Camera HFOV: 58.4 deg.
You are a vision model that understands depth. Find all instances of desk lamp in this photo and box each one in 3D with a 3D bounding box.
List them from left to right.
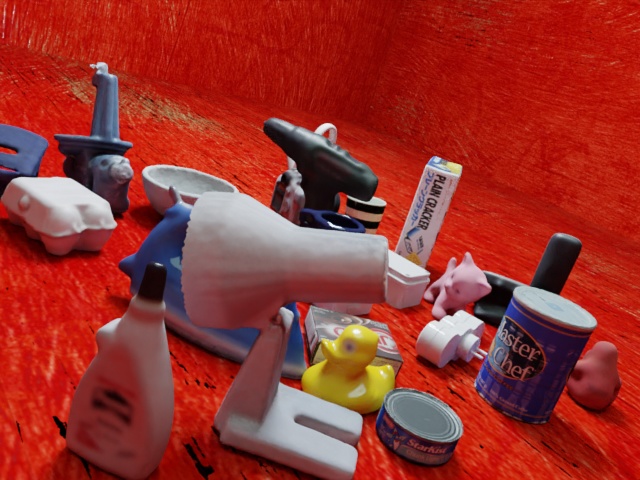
[{"bbox_3d":[-0.032,0.076,0.517,0.203,0.213,0.118,19,18,3],"label":"desk lamp"}]

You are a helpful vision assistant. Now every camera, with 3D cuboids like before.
[{"bbox_3d":[-0.017,-0.089,1.214,0.137,0.101,0.142,7,21,-31],"label":"camera"}]

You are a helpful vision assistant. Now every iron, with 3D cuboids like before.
[{"bbox_3d":[-0.105,0.042,0.669,0.257,0.141,0.119,25,19,22],"label":"iron"}]

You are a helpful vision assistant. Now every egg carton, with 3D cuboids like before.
[{"bbox_3d":[-0.358,-0.037,0.781,0.150,0.069,0.107,28,20,29],"label":"egg carton"}]

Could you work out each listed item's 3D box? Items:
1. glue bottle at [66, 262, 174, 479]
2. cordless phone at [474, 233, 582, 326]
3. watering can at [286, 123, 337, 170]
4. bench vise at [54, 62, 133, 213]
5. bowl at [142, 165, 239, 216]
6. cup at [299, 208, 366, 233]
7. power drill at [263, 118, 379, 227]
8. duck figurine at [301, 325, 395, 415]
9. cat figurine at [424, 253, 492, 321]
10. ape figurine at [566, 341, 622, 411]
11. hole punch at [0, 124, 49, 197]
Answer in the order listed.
[{"bbox_3d":[-0.140,0.094,0.428,0.078,0.173,0.037,20,18,8],"label":"glue bottle"},{"bbox_3d":[0.350,0.061,0.976,0.147,0.185,0.094,22,18,13],"label":"cordless phone"},{"bbox_3d":[-0.017,-0.178,1.326,0.172,0.194,0.101,20,18,7],"label":"watering can"},{"bbox_3d":[-0.341,-0.165,0.931,0.206,0.220,0.122,27,20,26],"label":"bench vise"},{"bbox_3d":[-0.228,-0.068,0.991,0.167,0.075,0.167,16,18,-5],"label":"bowl"},{"bbox_3d":[0.009,0.003,0.970,0.117,0.095,0.092,22,18,14],"label":"cup"},{"bbox_3d":[-0.020,-0.089,1.032,0.229,0.208,0.076,20,18,7],"label":"power drill"},{"bbox_3d":[0.039,0.134,0.622,0.105,0.086,0.077,11,19,-21],"label":"duck figurine"},{"bbox_3d":[0.228,0.072,0.936,0.067,0.118,0.127,15,18,-9],"label":"cat figurine"},{"bbox_3d":[0.387,0.184,0.799,0.077,0.092,0.076,23,18,16],"label":"ape figurine"},{"bbox_3d":[-0.484,-0.123,0.881,0.109,0.091,0.101,14,18,-13],"label":"hole punch"}]
